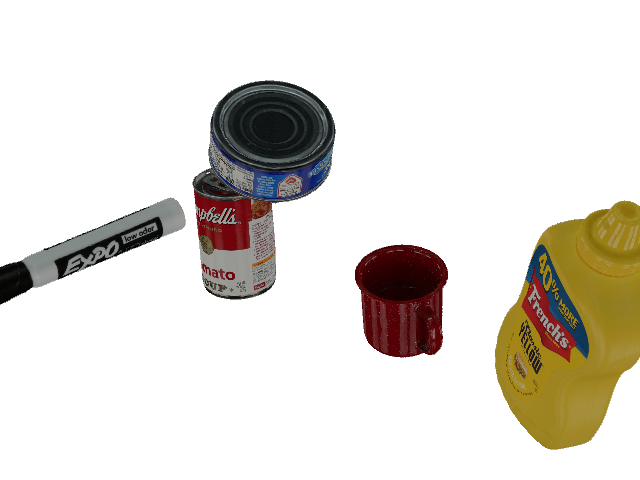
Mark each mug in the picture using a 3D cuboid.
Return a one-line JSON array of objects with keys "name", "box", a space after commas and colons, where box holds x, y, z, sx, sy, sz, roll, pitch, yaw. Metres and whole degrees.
[{"name": "mug", "box": [0.089, 0.070, 1.078, 0.093, 0.081, 0.117, -22, 40, -20]}]

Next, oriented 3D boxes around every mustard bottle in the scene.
[{"name": "mustard bottle", "box": [0.159, 0.044, 0.655, 0.058, 0.096, 0.192, -7, -37, -13]}]

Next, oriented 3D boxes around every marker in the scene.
[{"name": "marker", "box": [-0.127, 0.006, 0.567, 0.120, 0.020, 0.020, -25, 13, -31]}]

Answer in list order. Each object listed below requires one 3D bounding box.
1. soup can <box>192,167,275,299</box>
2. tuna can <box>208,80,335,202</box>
[{"name": "soup can", "box": [-0.075, -0.008, 0.944, 0.068, 0.102, 0.068, -2, 28, 1]}, {"name": "tuna can", "box": [-0.033, -0.069, 0.727, 0.086, 0.086, 0.034, 0, -38, -8]}]
